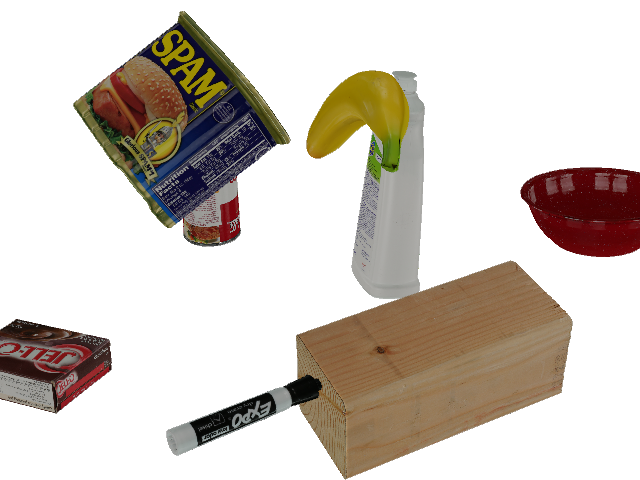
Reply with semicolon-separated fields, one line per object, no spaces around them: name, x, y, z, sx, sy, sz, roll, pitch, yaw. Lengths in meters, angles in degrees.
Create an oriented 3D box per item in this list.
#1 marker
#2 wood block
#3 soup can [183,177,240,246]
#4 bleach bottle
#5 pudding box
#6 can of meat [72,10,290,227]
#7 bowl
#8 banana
marker;-0.052;0.122;0.759;0.120;0.020;0.020;-18;9;-28
wood block;0.092;0.102;0.879;0.205;0.090;0.091;-17;40;-19
soup can;-0.129;-0.054;1.239;0.068;0.102;0.068;-1;28;0
bleach bottle;0.085;-0.066;1.224;0.068;0.251;0.103;-2;23;-17
pudding box;-0.267;0.116;0.997;0.114;0.039;0.089;7;22;22
can of meat;-0.080;-0.068;0.598;0.102;0.084;0.057;50;-2;39
bowl;0.289;-0.026;1.107;0.162;0.055;0.162;-2;23;1
banana;0.026;-0.092;0.791;0.037;0.069;0.198;25;0;-15
